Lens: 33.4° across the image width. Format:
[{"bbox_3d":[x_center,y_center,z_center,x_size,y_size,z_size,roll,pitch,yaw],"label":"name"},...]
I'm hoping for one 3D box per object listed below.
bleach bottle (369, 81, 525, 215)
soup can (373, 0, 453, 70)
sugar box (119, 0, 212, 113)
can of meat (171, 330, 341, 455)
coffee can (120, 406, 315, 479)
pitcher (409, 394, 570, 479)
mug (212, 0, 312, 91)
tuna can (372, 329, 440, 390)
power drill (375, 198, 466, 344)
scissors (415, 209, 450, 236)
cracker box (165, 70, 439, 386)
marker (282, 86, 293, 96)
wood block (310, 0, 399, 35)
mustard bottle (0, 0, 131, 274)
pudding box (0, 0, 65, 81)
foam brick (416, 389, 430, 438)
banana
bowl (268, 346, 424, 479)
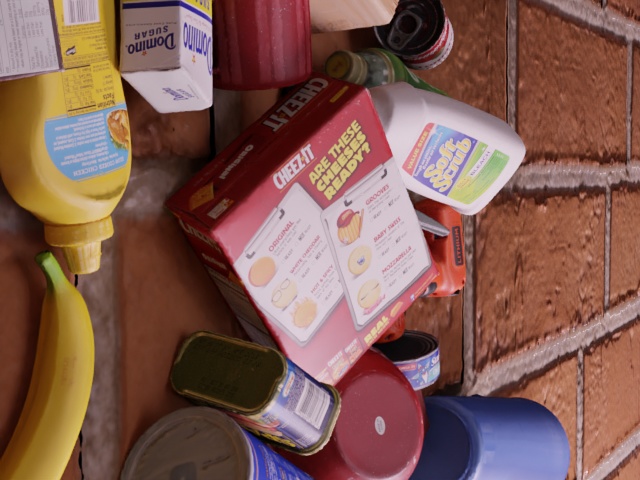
[{"bbox_3d":[0.089,-0.085,0.966,0.103,0.068,0.250,-50,149,22],"label":"bleach bottle"},{"bbox_3d":[0.092,-0.204,1.034,0.102,0.068,0.068,-4,95,-78],"label":"soup can"},{"bbox_3d":[-0.098,-0.179,0.692,0.093,0.048,0.176,50,36,-80],"label":"sugar box"},{"bbox_3d":[-0.049,0.111,0.788,0.083,0.102,0.057,45,62,-50],"label":"can of meat"},{"bbox_3d":[-0.064,0.191,0.765,0.140,0.103,0.102,49,50,-51],"label":"coffee can"},{"bbox_3d":[0.181,0.241,1.175,0.242,0.149,0.145,19,77,-56],"label":"pitcher"},{"bbox_3d":[-0.057,-0.154,0.780,0.117,0.093,0.081,-21,116,-39],"label":"mug"},{"bbox_3d":[0.072,0.115,1.023,0.086,0.086,0.034,-29,118,-57],"label":"tuna can"},{"bbox_3d":[0.083,-0.001,1.068,0.187,0.057,0.184,-11,98,-59],"label":"power drill"},{"bbox_3d":[0.037,-0.024,0.957,0.201,0.016,0.096,40,67,-30],"label":"scissors"},{"bbox_3d":[-0.006,0.001,0.842,0.164,0.072,0.213,-45,134,-19],"label":"cracker box"},{"bbox_3d":[-0.019,-0.165,0.909,0.020,0.020,0.121,18,76,-60],"label":"marker"},{"bbox_3d":[-0.017,-0.261,0.814,0.206,0.090,0.090,47,53,-45],"label":"wood block"},{"bbox_3d":[-0.153,-0.074,0.632,0.096,0.058,0.191,-32,119,-62],"label":"mustard bottle"},{"bbox_3d":[-0.192,-0.120,0.534,0.113,0.039,0.090,-12,106,-26],"label":"pudding box"},{"bbox_3d":[0.071,0.171,1.058,0.051,0.053,0.078,-53,135,-46],"label":"foam brick"},{"bbox_3d":[-0.173,0.109,0.635,0.069,0.037,0.198,30,65,-44],"label":"banana"},{"bbox_3d":[0.034,0.160,0.914,0.161,0.055,0.162,8,75,-32],"label":"bowl"}]
